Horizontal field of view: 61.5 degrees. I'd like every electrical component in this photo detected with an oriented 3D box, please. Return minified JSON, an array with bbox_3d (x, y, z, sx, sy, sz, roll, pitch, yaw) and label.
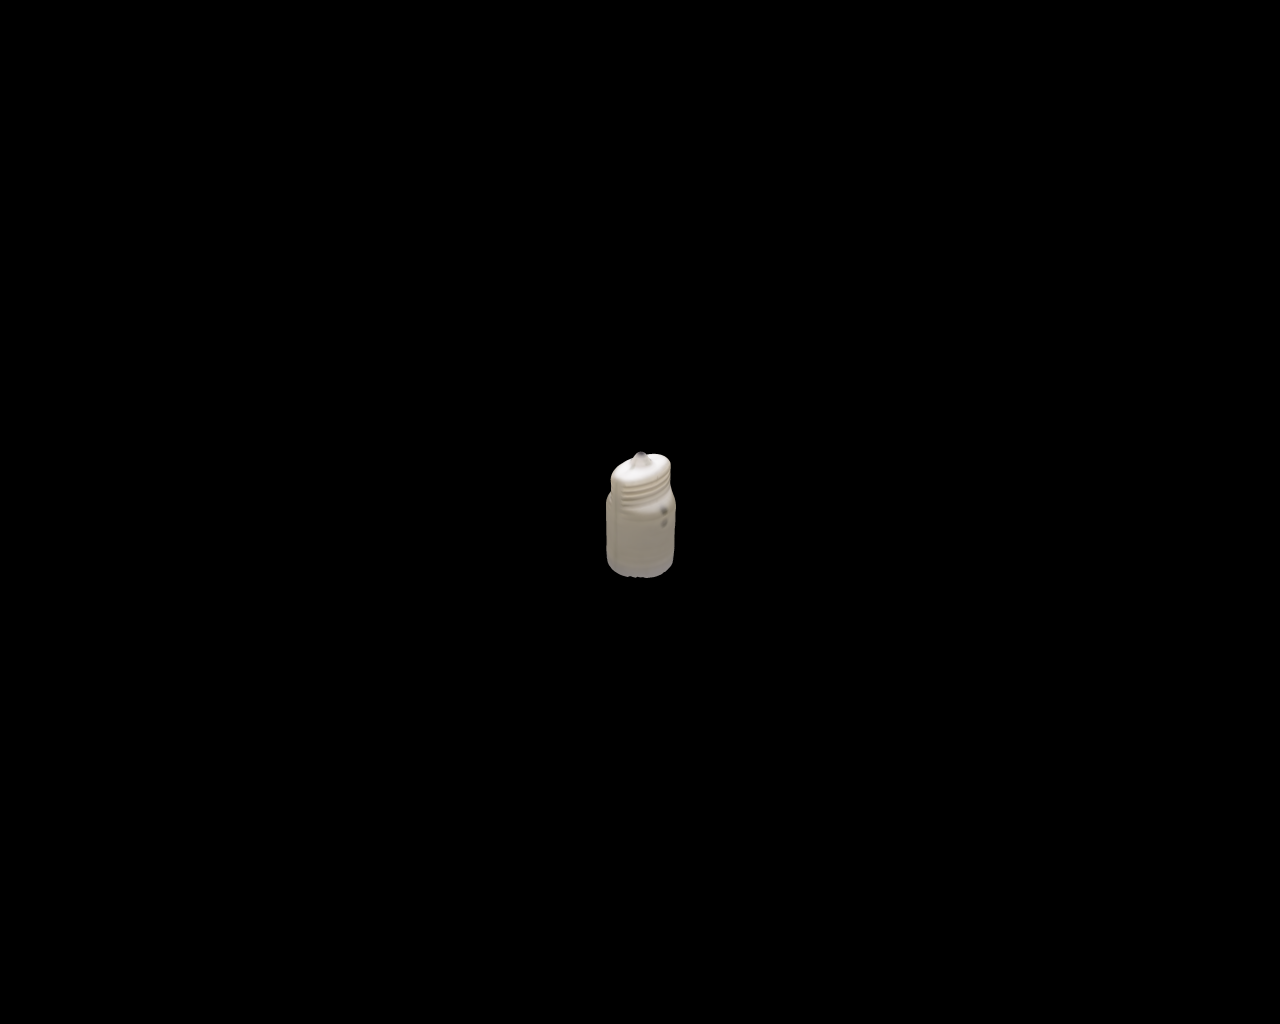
[{"bbox_3d":[0.001,-0.003,0.650,0.043,0.080,0.043,0,33,0],"label":"electrical component"}]
